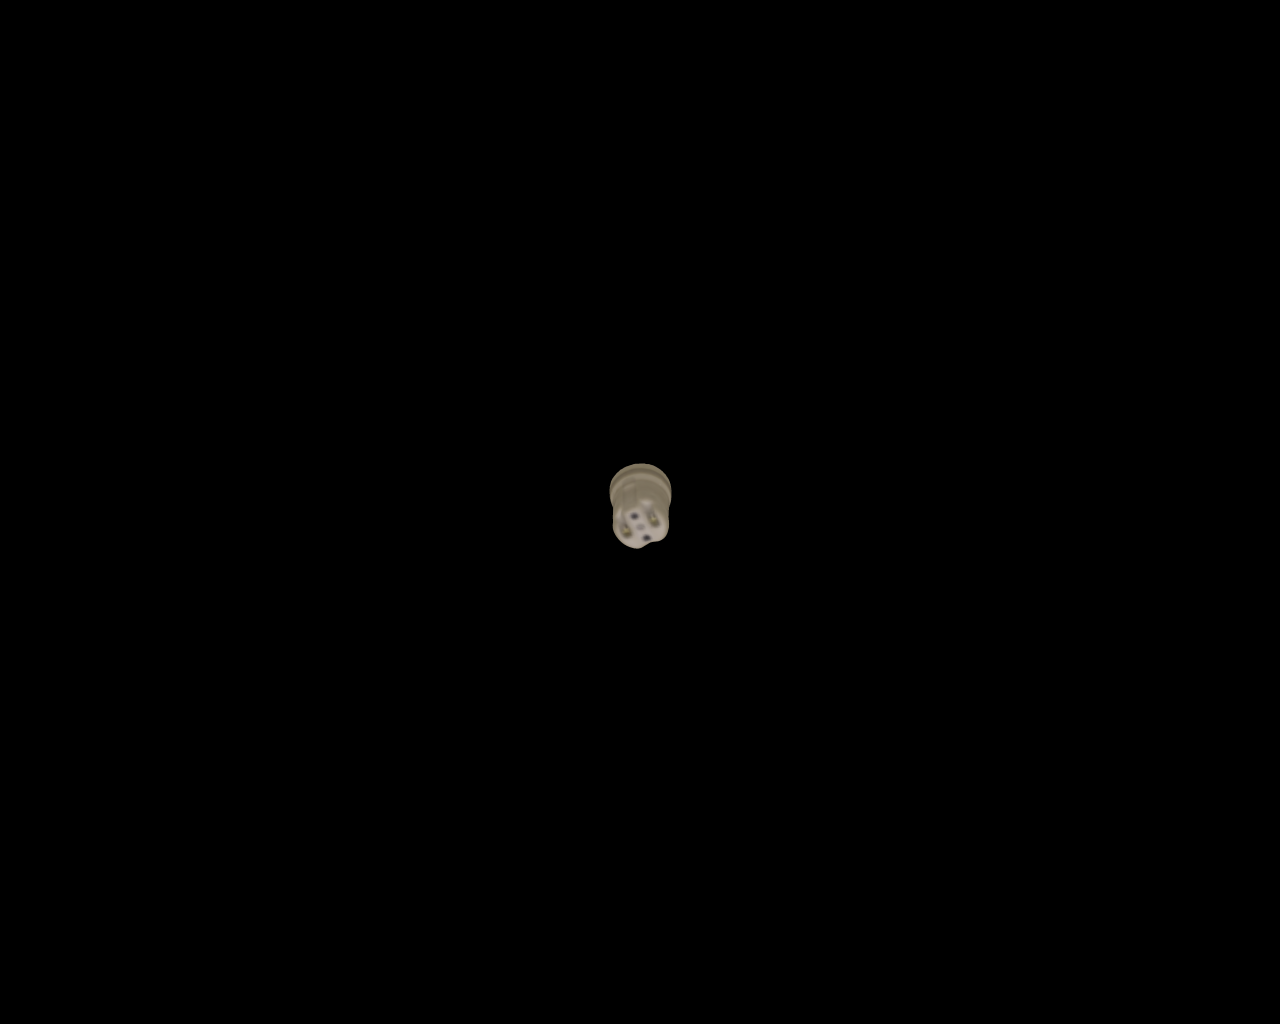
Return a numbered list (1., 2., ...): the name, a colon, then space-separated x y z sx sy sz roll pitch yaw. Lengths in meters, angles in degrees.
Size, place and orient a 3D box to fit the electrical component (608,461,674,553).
1. electrical component: 0.001 -0.003 0.650 0.040 0.040 0.046 0 34 0
